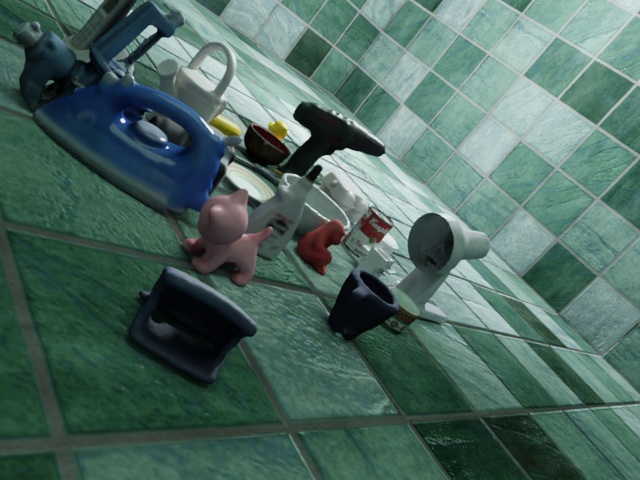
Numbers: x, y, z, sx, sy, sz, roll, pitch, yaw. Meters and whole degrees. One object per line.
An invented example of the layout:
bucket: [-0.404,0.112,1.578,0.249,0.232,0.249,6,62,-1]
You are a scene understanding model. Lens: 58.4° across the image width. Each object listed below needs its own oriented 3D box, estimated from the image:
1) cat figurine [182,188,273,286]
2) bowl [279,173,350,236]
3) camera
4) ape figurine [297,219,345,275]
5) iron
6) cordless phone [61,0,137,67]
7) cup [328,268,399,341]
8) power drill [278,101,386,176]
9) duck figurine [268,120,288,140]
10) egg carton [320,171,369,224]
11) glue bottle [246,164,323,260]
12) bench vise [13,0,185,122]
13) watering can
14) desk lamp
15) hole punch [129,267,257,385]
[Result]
cat figurine: [-0.116,-0.011,0.747,0.128,0.117,0.067,22,25,-46]
bowl: [-0.025,-0.051,1.116,0.168,0.074,0.167,36,17,-13]
camera: [-0.216,-0.155,0.931,0.137,0.100,0.143,30,19,-29]
ape figurine: [0.009,0.004,1.021,0.076,0.092,0.078,41,17,4]
iron: [-0.241,-0.150,0.791,0.259,0.141,0.118,33,18,-23]
cordless phone: [-0.354,-0.342,0.962,0.147,0.185,0.094,50,19,30]
cup: [0.052,0.105,0.852,0.091,0.095,0.118,46,18,18]
power drill: [0.010,-0.211,1.367,0.230,0.208,0.075,38,17,-5]
duck figurine: [-0.112,-0.255,1.431,0.078,0.086,0.104,23,24,-44]
egg carton: [0.059,-0.111,1.456,0.108,0.069,0.150,27,21,-36]
glue bottle: [-0.053,-0.049,0.883,0.078,0.173,0.037,26,21,-38]
bench vise: [-0.295,-0.250,0.796,0.121,0.219,0.208,48,18,25]
watering can: [-0.227,-0.275,1.048,0.101,0.194,0.173,41,17,2]
desk lamp: [0.246,0.053,1.189,0.204,0.213,0.117,21,25,-47]
hole punch: [-0.123,0.069,0.576,0.109,0.091,0.101,35,17,-16]
